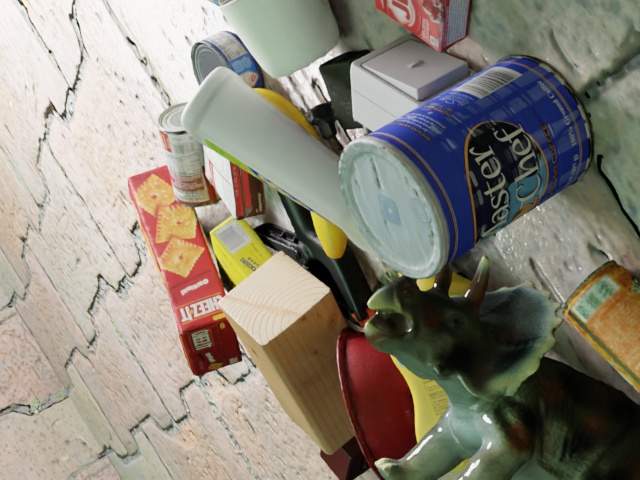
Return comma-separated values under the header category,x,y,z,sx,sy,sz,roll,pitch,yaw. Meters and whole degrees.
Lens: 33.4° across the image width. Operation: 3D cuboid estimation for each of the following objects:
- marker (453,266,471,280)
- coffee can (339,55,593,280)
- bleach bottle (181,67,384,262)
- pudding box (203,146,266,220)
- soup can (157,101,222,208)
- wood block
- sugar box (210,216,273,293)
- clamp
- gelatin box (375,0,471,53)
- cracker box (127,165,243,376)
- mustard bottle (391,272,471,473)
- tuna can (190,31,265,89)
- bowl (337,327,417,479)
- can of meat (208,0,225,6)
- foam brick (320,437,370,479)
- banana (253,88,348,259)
category,x,y,z,sx,sy,sz,roll,pitch,yaw
marker,0.145,0.058,0.900,0.121,0.020,0.020,39,148,37
coffee can,0.098,-0.051,0.722,0.103,0.140,0.103,43,151,31
bleach bottle,0.000,-0.052,0.939,0.251,0.068,0.102,36,179,11
pudding box,-0.092,-0.086,1.119,0.114,0.039,0.090,-129,30,-51
soup can,-0.141,-0.097,1.204,0.069,0.068,0.102,34,145,43
wood block,-0.015,0.124,1.133,0.091,0.090,0.206,38,161,43
sugar box,-0.080,0.045,1.238,0.093,0.048,0.176,51,164,17
clamp,-0.007,0.001,1.100,0.210,0.036,0.164,47,154,32
gelatin box,0.072,-0.187,0.751,0.073,0.030,0.089,43,150,32
cracker box,-0.163,0.039,1.295,0.164,0.072,0.214,89,161,-65
mustard bottle,0.106,0.089,0.881,0.096,0.058,0.191,-19,87,21
tuna can,-0.093,-0.167,1.076,0.086,0.033,0.086,43,151,31
bowl,0.072,0.155,1.047,0.162,0.055,0.162,-19,-90,-75
can of meat,-0.097,-0.263,0.952,0.084,0.057,0.102,35,147,38
foam brick,0.037,0.245,1.269,0.051,0.053,0.078,46,153,25
banana,-0.021,-0.076,1.027,0.198,0.037,0.070,54,135,1
